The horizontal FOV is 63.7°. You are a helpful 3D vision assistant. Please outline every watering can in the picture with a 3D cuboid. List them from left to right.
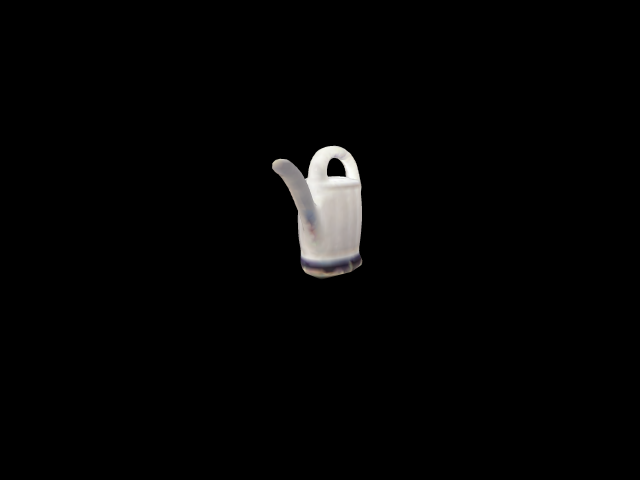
[{"bbox_3d":[0.003,-0.043,0.850,0.104,0.223,0.350,3,9,22],"label":"watering can"}]
